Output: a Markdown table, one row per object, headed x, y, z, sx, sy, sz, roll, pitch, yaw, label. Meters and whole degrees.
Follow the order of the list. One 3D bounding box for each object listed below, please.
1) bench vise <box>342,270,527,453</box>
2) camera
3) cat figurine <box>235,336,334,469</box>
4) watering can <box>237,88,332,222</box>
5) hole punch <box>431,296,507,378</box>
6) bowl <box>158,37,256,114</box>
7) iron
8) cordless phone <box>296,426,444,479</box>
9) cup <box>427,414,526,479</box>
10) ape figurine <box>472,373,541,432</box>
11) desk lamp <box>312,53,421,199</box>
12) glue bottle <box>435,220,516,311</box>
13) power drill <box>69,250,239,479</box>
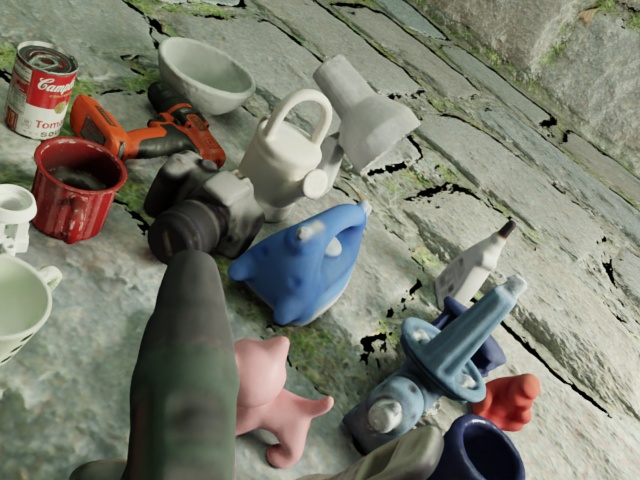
| x | y | z | sx | sy | sz | roll | pitch | yaw | label |
| --- | --- | --- | --- | --- | --- | --- | --- | --- | --- |
| 0.135 | 0.138 | 0.609 | 0.121 | 0.219 | 0.208 | 35 | 34 | 2 | bench vise |
| -0.152 | -0.038 | 0.693 | 0.143 | 0.100 | 0.137 | 37 | 34 | 5 | camera |
| -0.049 | 0.142 | 0.540 | 0.128 | 0.117 | 0.067 | 28 | 34 | -8 | cat figurine |
| -0.043 | -0.121 | 0.804 | 0.172 | 0.194 | 0.101 | 46 | 35 | 18 | watering can |
| 0.204 | 0.133 | 0.790 | 0.101 | 0.091 | 0.108 | -4 | 49 | -43 | hole punch |
| -0.197 | -0.261 | 0.957 | 0.168 | 0.074 | 0.167 | 23 | 35 | -17 | bowl |
| 0.007 | 0.003 | 0.740 | 0.118 | 0.141 | 0.259 | 42 | 34 | 12 | iron |
| 0.017 | 0.220 | 0.437 | 0.094 | 0.185 | 0.148 | 37 | 34 | 4 | cordless phone |
| 0.154 | 0.255 | 0.591 | 0.092 | 0.095 | 0.117 | 14 | 38 | -27 | cup |
| 0.243 | 0.203 | 0.734 | 0.077 | 0.092 | 0.076 | 38 | 34 | 7 | ape figurine |
| 0.025 | -0.166 | 0.901 | 0.203 | 0.213 | 0.118 | 39 | 34 | 8 | desk lamp |
| 0.238 | 0.035 | 0.867 | 0.037 | 0.173 | 0.078 | 25 | 35 | -13 | glue bottle |
| -0.115 | 0.149 | 0.393 | 0.076 | 0.208 | 0.229 | 14 | 39 | -28 | power drill |
